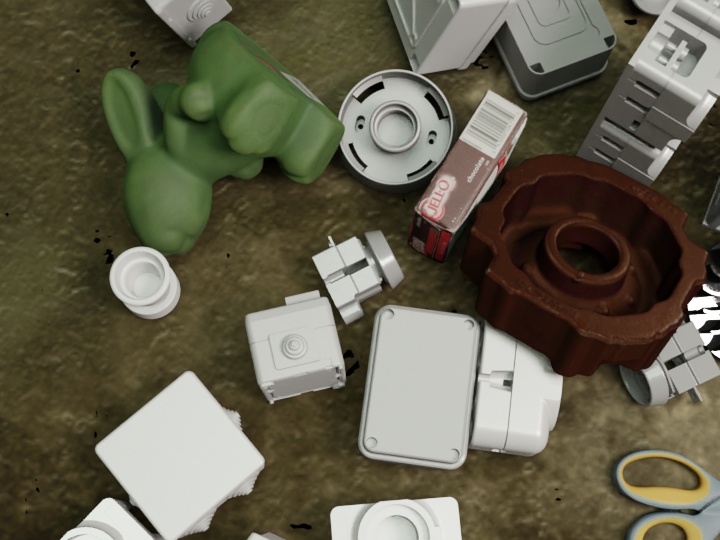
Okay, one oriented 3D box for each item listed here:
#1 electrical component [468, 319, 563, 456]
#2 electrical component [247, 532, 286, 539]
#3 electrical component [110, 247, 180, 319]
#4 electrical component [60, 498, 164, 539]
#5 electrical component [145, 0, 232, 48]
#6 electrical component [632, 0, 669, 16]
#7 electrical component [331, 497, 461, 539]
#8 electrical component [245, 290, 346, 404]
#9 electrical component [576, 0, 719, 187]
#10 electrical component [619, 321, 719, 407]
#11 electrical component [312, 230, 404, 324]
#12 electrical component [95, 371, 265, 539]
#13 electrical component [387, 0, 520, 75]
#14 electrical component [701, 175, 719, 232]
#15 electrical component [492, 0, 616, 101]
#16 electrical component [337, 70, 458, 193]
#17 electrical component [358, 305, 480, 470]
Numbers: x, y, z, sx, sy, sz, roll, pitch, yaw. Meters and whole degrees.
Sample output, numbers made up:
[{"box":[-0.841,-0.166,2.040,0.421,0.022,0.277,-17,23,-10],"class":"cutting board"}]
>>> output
[{"box":[0.115,0.087,0.795,0.059,0.053,0.095,8,76,2],"class":"electrical component"},{"box":[-0.055,0.216,0.739,0.062,0.096,0.061,24,73,6],"class":"electrical component"},{"box":[-0.161,0.011,0.812,0.045,0.055,0.045,0,75,0],"class":"electrical component"},{"box":[-0.189,0.210,0.761,0.050,0.055,0.089,42,79,10],"class":"electrical component"},{"box":[-0.154,-0.235,0.855,0.048,0.100,0.099,-39,79,4],"class":"electrical component"},{"box":[0.288,-0.248,0.883,0.138,0.052,0.073,1,39,5],"class":"electrical component"},{"box":[0.026,0.191,0.767,0.089,0.055,0.050,-5,76,-1],"class":"electrical component"},{"box":[-0.047,0.054,0.780,0.062,0.096,0.061,-13,75,-3],"class":"electrical component"},{"box":[0.225,-0.135,0.784,0.060,0.186,0.105,33,78,8],"class":"electrical component"},{"box":[0.229,0.073,0.804,0.055,0.048,0.066,-22,77,-14],"class":"electrical component"},{"box":[0.000,0.000,0.822,0.055,0.048,0.066,-27,77,1],"class":"electrical component"},{"box":[-0.128,0.137,0.784,0.100,0.048,0.099,-40,79,-10],"class":"electrical component"},{"box":[0.066,-0.226,0.843,0.056,0.108,0.108,-13,75,-21],"class":"electrical component"},{"box":[0.357,-0.105,0.842,0.105,0.060,0.186,23,77,5],"class":"electrical component"},{"box":[0.147,-0.202,0.868,0.078,0.057,0.113,-21,77,-5],"class":"electrical component"},{"box":[0.029,-0.111,0.853,0.099,0.064,0.099,0,89,3],"class":"electrical component"},{"box":[0.043,0.087,0.793,0.078,0.057,0.113,8,76,2],"class":"electrical component"}]
